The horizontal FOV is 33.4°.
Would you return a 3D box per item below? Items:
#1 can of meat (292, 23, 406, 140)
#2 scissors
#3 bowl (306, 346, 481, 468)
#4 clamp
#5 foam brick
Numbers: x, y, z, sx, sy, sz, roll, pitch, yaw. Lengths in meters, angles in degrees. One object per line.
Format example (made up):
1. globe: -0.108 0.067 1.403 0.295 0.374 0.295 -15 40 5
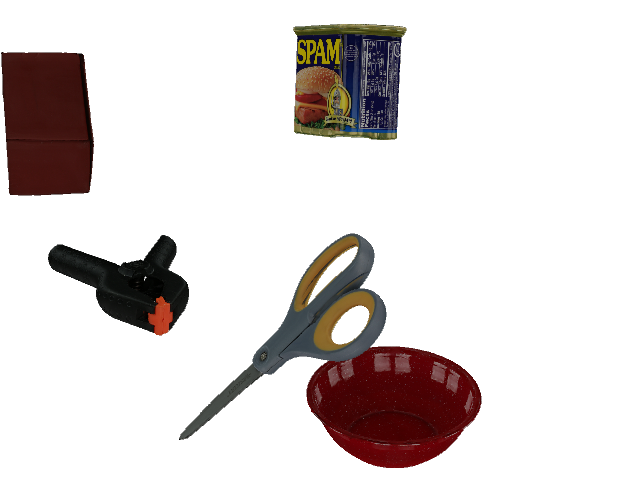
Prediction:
1. can of meat: 0.019 -0.122 0.823 0.057 0.084 0.102 -3 10 -29
2. scissors: -0.023 0.085 0.722 0.016 0.202 0.096 29 12 -37
3. bowl: 0.068 0.163 0.998 0.162 0.055 0.162 -1 26 0
4. clamp: -0.158 0.034 0.951 0.120 0.039 0.172 -16 31 -30
5. foam brick: -0.173 -0.074 0.673 0.051 0.078 0.053 -3 -37 -17
